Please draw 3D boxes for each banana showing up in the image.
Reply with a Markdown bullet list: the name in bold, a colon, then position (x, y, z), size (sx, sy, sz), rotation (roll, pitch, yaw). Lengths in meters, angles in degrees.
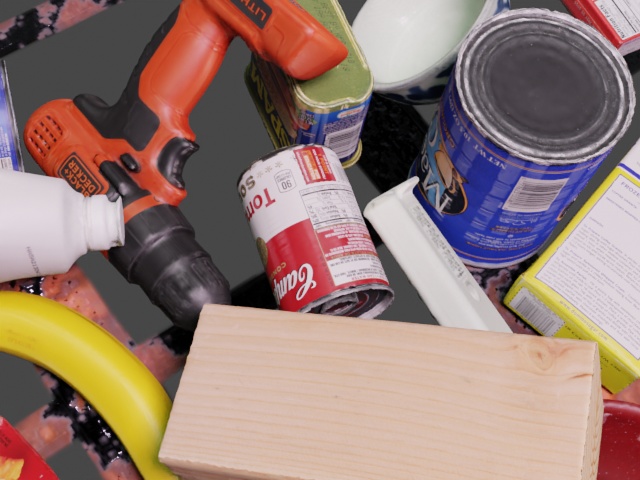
- **banana**: position (-0.140, 0.081, 0.611), size (0.198, 0.037, 0.069), rotation (28, 83, 8)

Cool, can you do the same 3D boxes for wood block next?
- **wood block**: position (0.035, 0.099, 0.553), size (0.206, 0.090, 0.090), rotation (4, 61, 19)

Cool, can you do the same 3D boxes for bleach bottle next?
- **bleach bottle**: position (-0.234, 0.001, 0.588), size (0.250, 0.102, 0.068), rotation (-4, 69, -5)

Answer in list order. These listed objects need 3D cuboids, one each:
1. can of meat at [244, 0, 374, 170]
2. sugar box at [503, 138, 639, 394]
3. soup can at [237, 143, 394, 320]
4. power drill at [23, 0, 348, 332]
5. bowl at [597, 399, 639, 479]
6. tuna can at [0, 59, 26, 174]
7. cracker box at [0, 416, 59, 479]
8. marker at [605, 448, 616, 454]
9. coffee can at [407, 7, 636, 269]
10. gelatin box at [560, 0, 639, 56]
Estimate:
- **can of meat**: position (-0.007, -0.104, 0.686), size (0.057, 0.084, 0.102), rotation (-18, 69, -15)
- **sugar box**: position (0.207, 0.003, 0.684), size (0.093, 0.048, 0.176), rotation (41, 63, 10)
- **soup can**: position (-0.004, 0.001, 0.645), size (0.068, 0.068, 0.102), rotation (-15, 67, -14)
- **power drill**: position (-0.072, -0.064, 0.623), size (0.188, 0.057, 0.184), rotation (-48, 68, 11)
- **bowl**: position (0.158, 0.173, 0.591), size (0.162, 0.055, 0.162), rotation (3, 65, -6)
- **tuna can**: position (-0.199, -0.065, 0.642), size (0.033, 0.086, 0.086), rotation (-10, 67, -14)
- **cracker box**: position (-0.258, 0.147, 0.507), size (0.164, 0.072, 0.213), rotation (22, 60, 35)
- **marker**: position (0.178, 0.121, 0.639), size (0.121, 0.020, 0.020), rotation (13, 64, -1)
- **coffee can**: position (0.116, -0.057, 0.647), size (0.102, 0.140, 0.103), rotation (3, 65, -6)
- **gelatin box**: position (0.227, -0.177, 0.780), size (0.089, 0.030, 0.073), rotation (-25, 72, -17)
